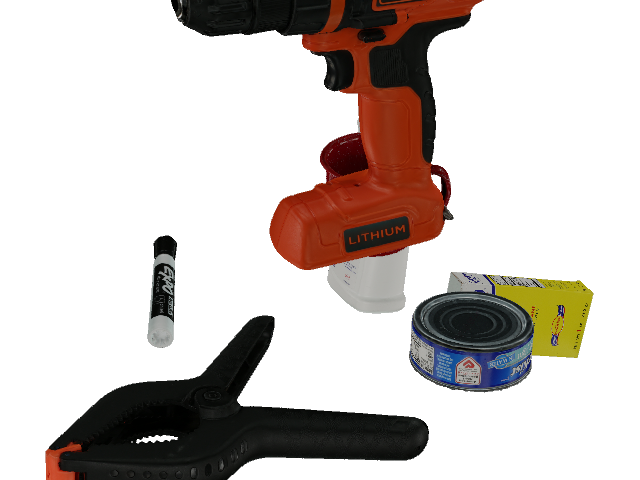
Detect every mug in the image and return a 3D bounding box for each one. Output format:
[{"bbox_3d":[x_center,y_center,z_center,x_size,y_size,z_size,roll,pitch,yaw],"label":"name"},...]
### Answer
[{"bbox_3d":[0.058,-0.040,0.949,0.117,0.081,0.093,-4,34,-6],"label":"mug"}]

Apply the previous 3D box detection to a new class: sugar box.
[{"bbox_3d":[0.241,0.093,1.319,0.176,0.093,0.048,3,18,-16],"label":"sugar box"}]

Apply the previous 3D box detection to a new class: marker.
[{"bbox_3d":[-0.120,0.035,0.816,0.020,0.020,0.121,0,36,-6],"label":"marker"}]

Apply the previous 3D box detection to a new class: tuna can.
[{"bbox_3d":[0.105,0.069,0.744,0.086,0.034,0.086,0,25,0],"label":"tuna can"}]

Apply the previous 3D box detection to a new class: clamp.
[{"bbox_3d":[-0.065,0.100,0.625,0.209,0.036,0.165,-9,26,-31],"label":"clamp"}]

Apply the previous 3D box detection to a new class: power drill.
[{"bbox_3d":[0.010,-0.078,0.590,0.184,0.188,0.057,-12,35,-21],"label":"power drill"}]

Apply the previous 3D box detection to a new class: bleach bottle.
[{"bbox_3d":[0.066,-0.055,1.153,0.068,0.251,0.103,-1,22,-27],"label":"bleach bottle"}]
